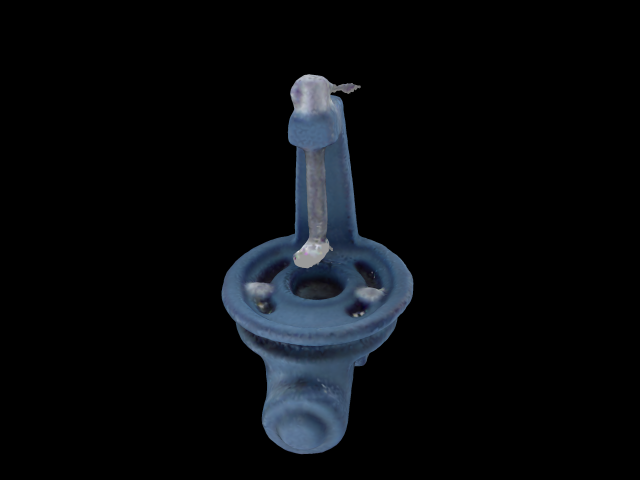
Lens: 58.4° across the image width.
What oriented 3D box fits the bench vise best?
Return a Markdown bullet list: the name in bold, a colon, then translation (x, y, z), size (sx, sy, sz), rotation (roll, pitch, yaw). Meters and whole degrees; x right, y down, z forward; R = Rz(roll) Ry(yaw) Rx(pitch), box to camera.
- **bench vise**: translation (-0.008, 0.002, 0.398), size (0.121, 0.220, 0.207), rotation (-2, 14, -10)
